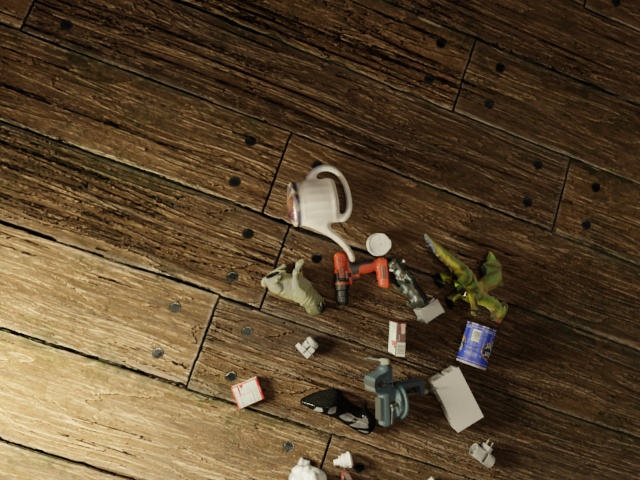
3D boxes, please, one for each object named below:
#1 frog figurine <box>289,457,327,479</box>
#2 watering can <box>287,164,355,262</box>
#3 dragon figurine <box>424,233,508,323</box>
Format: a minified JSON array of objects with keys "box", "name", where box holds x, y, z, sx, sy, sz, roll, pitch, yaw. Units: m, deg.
[{"box":[-0.032,0.768,1.617,0.123,0.159,0.137,-31,90,-9],"name":"frog figurine"},{"box":[0.005,-0.088,1.745,0.225,0.103,0.351,-7,79,-9],"name":"watering can"},{"box":[0.542,0.120,1.829,0.245,0.121,0.410,-24,90,-27],"name":"dragon figurine"}]
